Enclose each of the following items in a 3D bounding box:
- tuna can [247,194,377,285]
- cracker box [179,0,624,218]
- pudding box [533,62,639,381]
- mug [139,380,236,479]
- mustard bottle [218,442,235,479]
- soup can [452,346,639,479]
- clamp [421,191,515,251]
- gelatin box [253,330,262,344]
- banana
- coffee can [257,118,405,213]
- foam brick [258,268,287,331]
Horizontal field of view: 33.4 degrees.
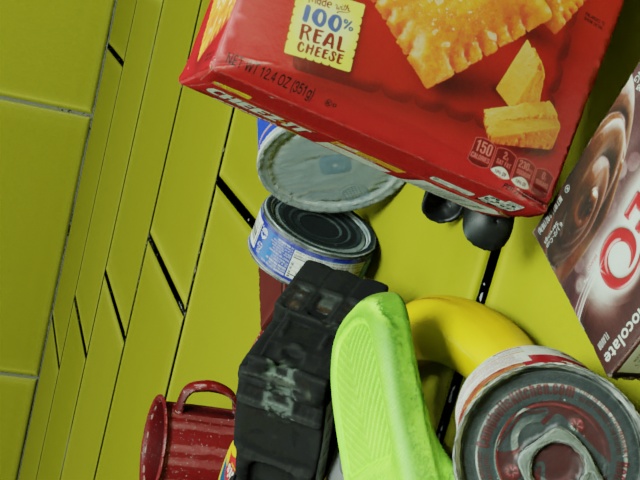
[{"bbox_3d":[-0.005,0.001,0.739,0.086,0.086,0.034,-110,37,-55],"label":"tuna can"},{"bbox_3d":[0.055,-0.136,0.465,0.213,0.164,0.072,-69,19,-3],"label":"cracker box"},{"bbox_3d":[0.137,-0.013,0.416,0.090,0.039,0.114,-104,31,-49],"label":"pudding box"},{"bbox_3d":[-0.106,0.176,0.941,0.093,0.081,0.117,-127,50,-65],"label":"mug"},{"bbox_3d":[-0.037,0.178,0.779,0.096,0.058,0.192,57,136,43],"label":"mustard bottle"},{"bbox_3d":[0.086,0.078,0.418,0.102,0.068,0.068,12,-92,-82],"label":"soup can"},{"bbox_3d":[0.093,-0.078,0.578,0.120,0.039,0.171,-174,100,-76],"label":"clamp"},{"bbox_3d":[-0.028,0.094,0.840,0.089,0.030,0.073,121,152,-45],"label":"gelatin box"},{"bbox_3d":[0.071,0.063,0.576,0.198,0.037,0.069,158,102,-69],"label":"banana"},{"bbox_3d":[0.006,-0.104,0.733,0.103,0.102,0.140,124,150,-49],"label":"coffee can"},{"bbox_3d":[-0.013,0.028,0.799,0.051,0.053,0.078,123,152,-48],"label":"foam brick"}]
